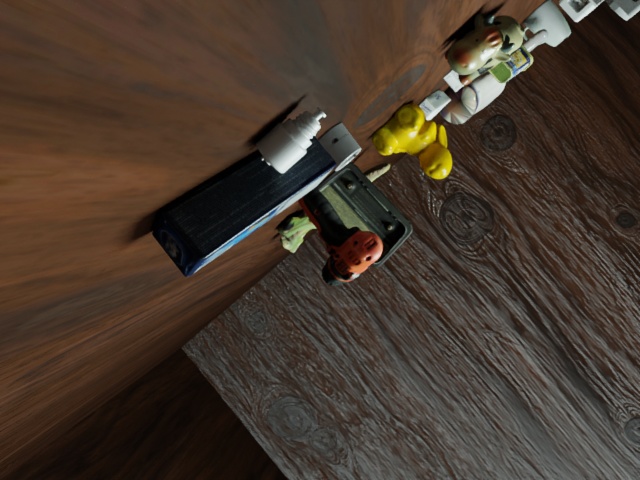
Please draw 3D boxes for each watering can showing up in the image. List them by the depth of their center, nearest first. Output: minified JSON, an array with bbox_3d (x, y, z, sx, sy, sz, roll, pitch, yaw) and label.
[{"bbox_3d":[0.456,-0.436,1.417,0.227,0.104,0.343,-38,-2,-22],"label":"watering can"}]

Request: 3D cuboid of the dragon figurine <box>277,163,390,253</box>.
[{"bbox_3d":[0.004,-0.067,1.331,0.246,0.123,0.403,-30,-10,-30],"label":"dragon figurine"}]
